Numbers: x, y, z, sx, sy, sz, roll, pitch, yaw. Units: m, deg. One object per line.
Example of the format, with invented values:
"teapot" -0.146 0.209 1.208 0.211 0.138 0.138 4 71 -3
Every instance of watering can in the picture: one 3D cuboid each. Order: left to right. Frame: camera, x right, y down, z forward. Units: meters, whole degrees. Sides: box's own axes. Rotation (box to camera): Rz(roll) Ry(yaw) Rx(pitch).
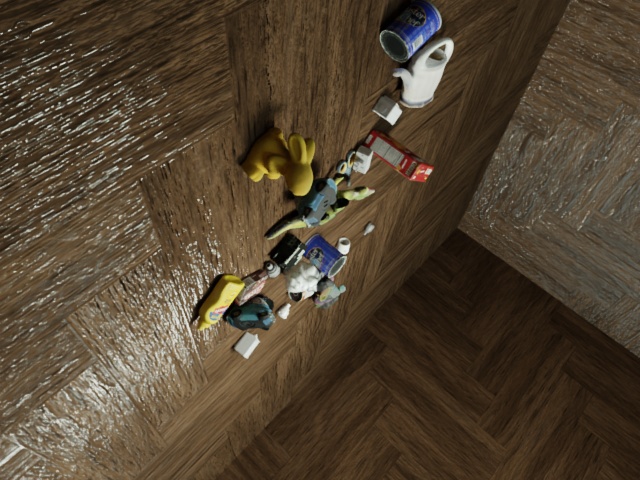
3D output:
"watering can" 0.305 -0.513 1.617 0.105 0.219 0.353 39 54 19

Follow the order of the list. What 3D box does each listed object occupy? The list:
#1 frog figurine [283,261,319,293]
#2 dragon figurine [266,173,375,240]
"frog figurine" -0.077 0.131 1.861 0.139 0.123 0.158 33 -1 23
"dragon figurine" 0.005 -0.087 1.732 0.412 0.123 0.239 -31 -17 -8
